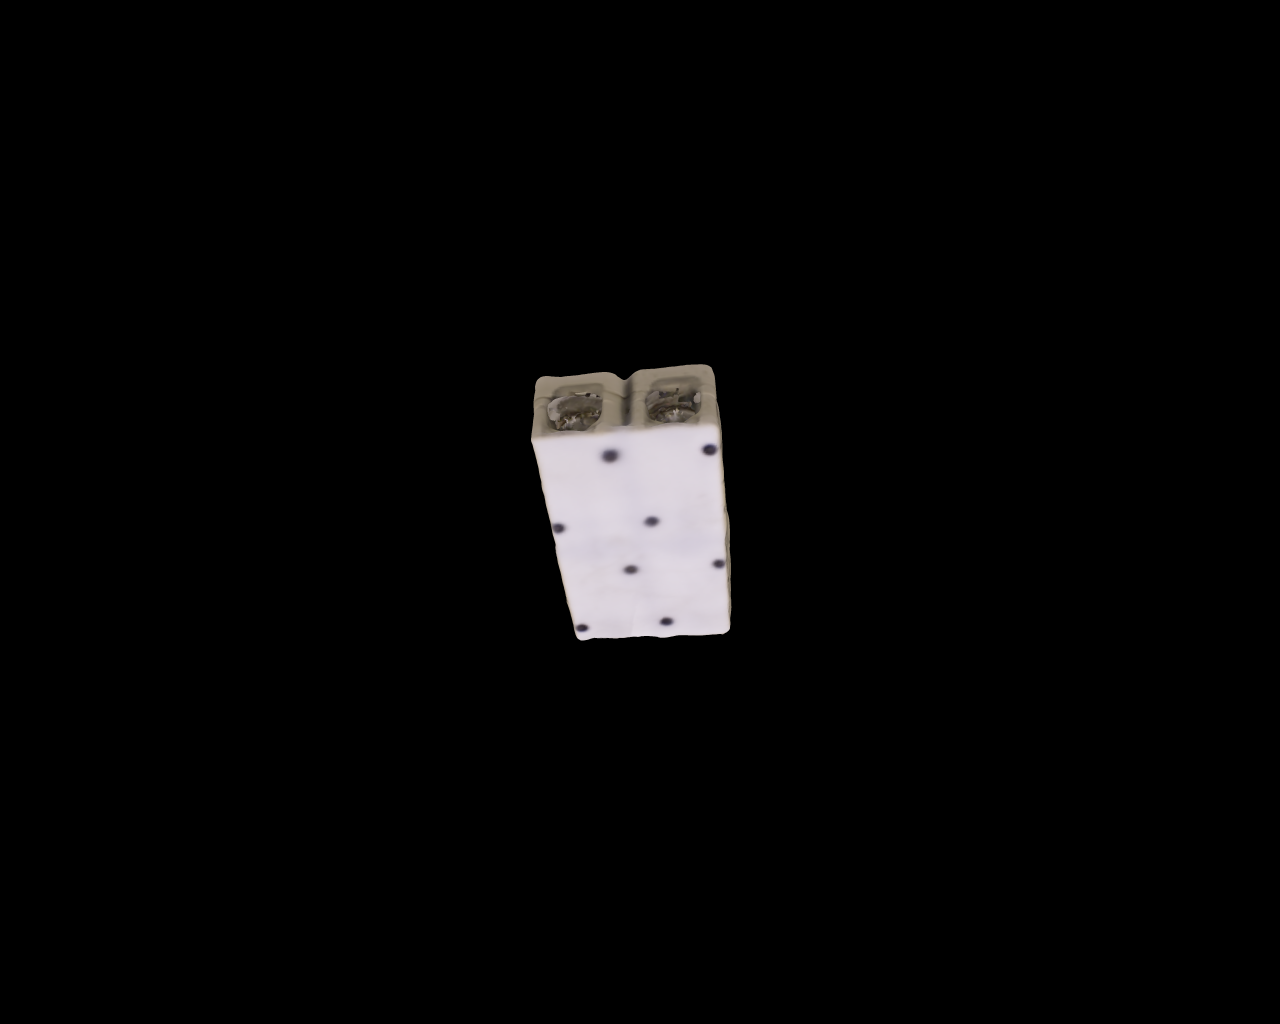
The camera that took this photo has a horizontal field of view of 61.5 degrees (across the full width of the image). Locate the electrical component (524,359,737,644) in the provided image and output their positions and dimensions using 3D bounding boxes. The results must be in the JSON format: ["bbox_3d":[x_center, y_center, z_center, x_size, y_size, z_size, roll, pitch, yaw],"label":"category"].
[{"bbox_3d":[0.001,-0.003,0.650,0.105,0.060,0.186,-4,-43,4],"label":"electrical component"}]
